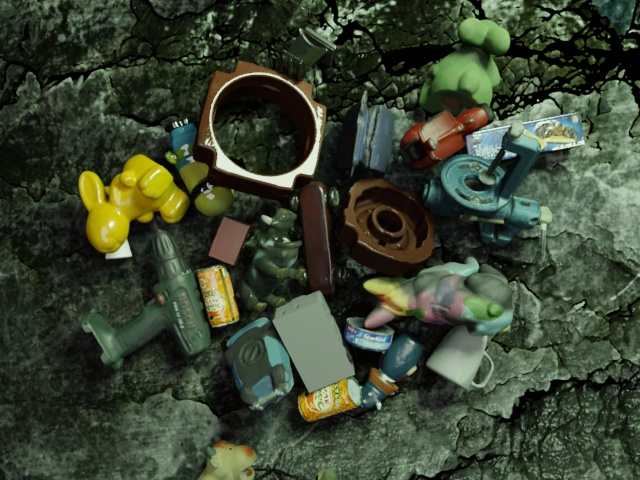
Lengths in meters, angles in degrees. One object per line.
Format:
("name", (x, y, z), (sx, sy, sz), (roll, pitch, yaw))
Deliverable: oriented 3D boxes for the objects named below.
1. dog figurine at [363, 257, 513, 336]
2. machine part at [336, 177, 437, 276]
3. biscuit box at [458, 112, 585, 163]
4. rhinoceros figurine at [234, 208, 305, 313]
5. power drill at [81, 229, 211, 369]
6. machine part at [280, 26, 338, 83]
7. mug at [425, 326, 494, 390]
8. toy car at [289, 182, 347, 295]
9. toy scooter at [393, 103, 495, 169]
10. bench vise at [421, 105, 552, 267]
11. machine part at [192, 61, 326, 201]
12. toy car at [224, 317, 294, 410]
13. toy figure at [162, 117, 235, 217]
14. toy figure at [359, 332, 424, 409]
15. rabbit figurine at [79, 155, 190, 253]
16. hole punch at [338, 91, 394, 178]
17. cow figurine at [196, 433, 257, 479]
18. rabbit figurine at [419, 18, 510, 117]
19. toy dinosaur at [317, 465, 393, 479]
("dog figurine", (0.184, 0.103, 0.902), (0.219, 0.192, 0.108), (-7, 106, -13))
("machine part", (0.112, -0.022, 0.908), (0.179, 0.056, 0.179), (10, 52, -13))
("biscuit box", (0.346, -0.171, 0.937), (0.203, 0.063, 0.059), (-11, 92, 1))
("rhinoceros figurine", (-0.086, 0.036, 0.938), (0.112, 0.073, 0.190), (39, 115, 30))
("power drill", (-0.312, 0.121, 0.963), (0.207, 0.086, 0.232), (-27, 95, -5))
("machine part", (-0.021, -0.317, 0.913), (0.084, 0.139, 0.039), (41, 136, -6))
("mug", (0.259, 0.204, 0.950), (0.110, 0.081, 0.107), (29, 84, 4))
("toy car", (-0.002, -0.003, 0.957), (0.089, 0.053, 0.202), (-6, 94, 17))
("toy scooter", (0.182, -0.159, 0.872), (0.135, 0.184, 0.075), (-34, 97, -37))
("bench vise", (0.288, -0.086, 0.857), (0.224, 0.240, 0.129), (22, 54, 7))
("machine part", (-0.101, -0.178, 0.899), (0.201, 0.087, 0.201), (14, 74, -16))
("toy car", (-0.091, 0.224, 0.941), (0.109, 0.162, 0.102), (-37, 136, 6))
("toy figure", (-0.213, -0.125, 0.937), (0.082, 0.089, 0.180), (-23, 95, 10))
("toy figure", (0.126, 0.238, 0.965), (0.057, 0.064, 0.154), (29, 100, -38))
("rabbit figurine", (-0.338, -0.062, 0.915), (0.162, 0.121, 0.173), (31, 78, 16))
("hole punch", (0.088, -0.170, 0.920), (0.092, 0.116, 0.142), (11, 94, -8))
("cow figurine", (-0.189, 0.443, 0.971), (0.195, 0.085, 0.127), (-45, 91, 8))
("rabbit figurine", (0.251, -0.303, 0.901), (0.121, 0.159, 0.170), (21, 78, 10))
("toy dinosaur", (-0.051, 0.511, 0.917), (0.405, 0.192, 0.131), (-34, 94, 4))
